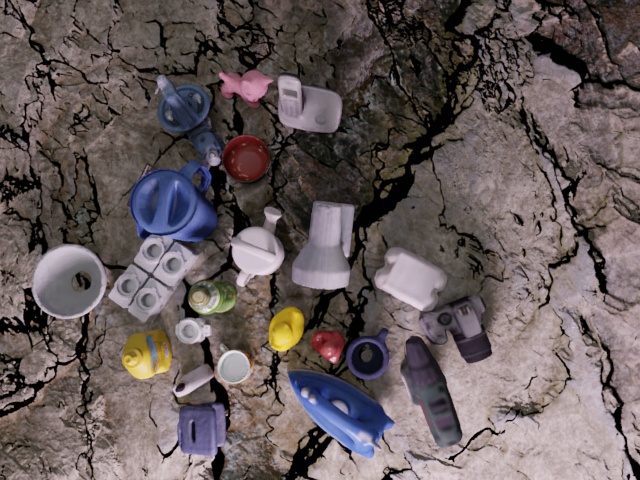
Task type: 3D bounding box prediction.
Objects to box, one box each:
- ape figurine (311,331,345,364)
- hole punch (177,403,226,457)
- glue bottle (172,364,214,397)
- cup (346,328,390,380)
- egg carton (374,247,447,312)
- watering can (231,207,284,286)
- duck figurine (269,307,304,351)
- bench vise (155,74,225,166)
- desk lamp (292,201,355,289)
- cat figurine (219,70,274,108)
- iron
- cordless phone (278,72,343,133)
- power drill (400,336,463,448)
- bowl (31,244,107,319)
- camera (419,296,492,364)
[{"bbox_3d":[0.019,0.234,1.250,0.076,0.092,0.078,-21,84,0],"label":"ape figurine"},{"bbox_3d":[-0.261,0.413,1.243,0.101,0.091,0.109,-4,84,2],"label":"hole punch"},{"bbox_3d":[-0.278,0.304,1.213,0.078,0.173,0.037,-37,84,-1],"label":"glue bottle"},{"bbox_3d":[0.109,0.240,1.245,0.091,0.095,0.118,33,87,5],"label":"cup"},{"bbox_3d":[0.201,0.085,1.269,0.150,0.069,0.107,26,86,4],"label":"egg carton"},{"bbox_3d":[-0.136,0.014,1.226,0.101,0.194,0.173,3,84,3],"label":"watering can"},{"bbox_3d":[-0.077,0.197,1.260,0.077,0.086,0.104,29,86,5],"label":"duck figurine"},{"bbox_3d":[-0.275,-0.270,1.246,0.207,0.220,0.121,41,87,6],"label":"bench vise"},{"bbox_3d":[0.011,0.004,1.212,0.118,0.213,0.203,6,85,3],"label":"desk lamp"},{"bbox_3d":[-0.169,-0.355,1.301,0.127,0.118,0.067,19,85,4],"label":"cat figurine"},{"bbox_3d":[0.029,0.360,1.212,0.258,0.141,0.119,33,87,5],"label":"iron"},{"bbox_3d":[-0.024,-0.308,1.257,0.147,0.185,0.094,8,85,3],"label":"cordless phone"},{"bbox_3d":[0.219,0.300,1.178,0.075,0.208,0.229,-22,84,0],"label":"power drill"},{"bbox_3d":[-0.553,0.094,1.293,0.167,0.075,0.167,0,84,2],"label":"bowl"},{"bbox_3d":[0.305,0.201,1.238,0.143,0.101,0.137,-23,84,0],"label":"camera"}]
